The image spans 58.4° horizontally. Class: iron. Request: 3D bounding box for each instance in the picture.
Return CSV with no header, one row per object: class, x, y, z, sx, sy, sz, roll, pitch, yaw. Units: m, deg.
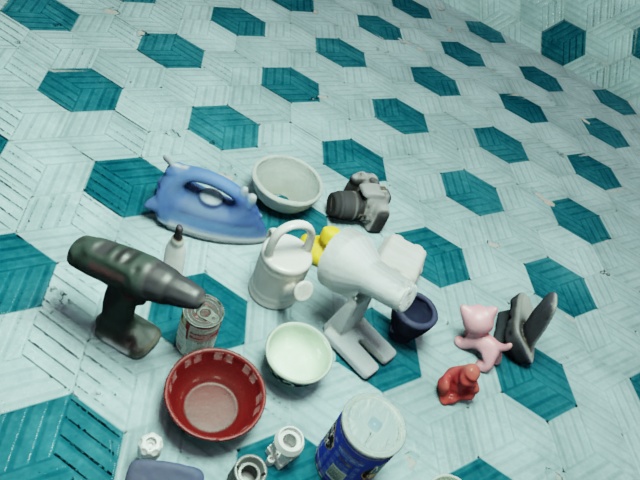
iron,-0.214,-0.084,1.167,0.258,0.141,0.118,17,43,-7

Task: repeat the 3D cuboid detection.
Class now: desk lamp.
desk lamp,0.080,0.109,1.056,0.203,0.213,0.118,43,46,20

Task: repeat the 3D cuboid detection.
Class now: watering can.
watering can,-0.061,0.041,1.074,0.101,0.194,0.172,-27,62,-40

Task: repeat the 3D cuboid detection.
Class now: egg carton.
egg carton,0.171,0.055,1.254,0.107,0.069,0.150,27,43,4

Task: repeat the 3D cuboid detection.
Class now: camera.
camera,0.086,-0.099,1.344,0.137,0.101,0.143,0,48,-23

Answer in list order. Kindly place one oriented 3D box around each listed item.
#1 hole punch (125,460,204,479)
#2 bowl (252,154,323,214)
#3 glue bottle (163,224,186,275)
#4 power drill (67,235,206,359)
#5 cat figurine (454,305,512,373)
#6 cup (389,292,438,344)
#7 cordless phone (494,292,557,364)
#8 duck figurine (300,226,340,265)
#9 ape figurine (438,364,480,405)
hole punch,-0.215,0.359,0.770,0.109,0.091,0.101,13,44,-11
bowl,-0.081,-0.115,1.305,0.168,0.074,0.167,13,44,-12
glue bottle,-0.257,0.034,1.010,0.037,0.173,0.078,7,46,-17
power drill,-0.293,0.094,0.909,0.229,0.208,0.076,28,43,5
cat figurine,0.332,0.186,1.162,0.067,0.117,0.127,-25,61,-39
cup,0.163,0.154,1.135,0.117,0.095,0.092,34,44,11
cordless phone,0.447,0.155,1.193,0.094,0.185,0.148,24,43,0
duck figurine,0.011,0.004,1.221,0.104,0.086,0.077,20,43,-4
ape figurine,0.267,0.264,1.076,0.078,0.092,0.076,26,43,2
